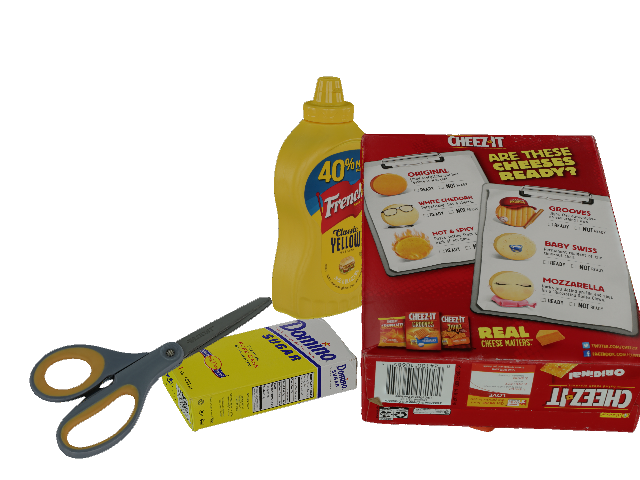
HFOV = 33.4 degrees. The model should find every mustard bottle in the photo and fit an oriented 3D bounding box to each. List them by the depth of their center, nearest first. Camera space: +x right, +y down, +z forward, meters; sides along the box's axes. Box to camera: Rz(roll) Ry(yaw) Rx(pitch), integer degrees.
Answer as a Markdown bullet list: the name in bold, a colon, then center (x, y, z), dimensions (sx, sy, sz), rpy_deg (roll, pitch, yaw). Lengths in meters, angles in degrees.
- **mustard bottle**: center (0.005, -0.037, 0.871), dimensions (0.096, 0.192, 0.058), rpy_deg (-13, 21, -39)

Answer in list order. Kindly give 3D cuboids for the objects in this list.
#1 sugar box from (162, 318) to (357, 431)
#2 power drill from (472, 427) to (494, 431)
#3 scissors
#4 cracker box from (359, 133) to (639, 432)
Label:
- **sugar box**: center (-0.061, 0.129, 1.064), dimensions (0.176, 0.048, 0.093), rpy_deg (-14, 31, -21)
- **power drill**: center (0.167, 0.081, 0.991), dimensions (0.057, 0.188, 0.184), rpy_deg (24, 31, 26)
- **scissors**: center (-0.134, 0.081, 0.810), dimensions (0.096, 0.201, 0.016), rpy_deg (35, -35, 14)
- **cracker box**: center (0.107, 0.020, 0.685), dimensions (0.164, 0.072, 0.213), rpy_deg (1, 41, 2)
